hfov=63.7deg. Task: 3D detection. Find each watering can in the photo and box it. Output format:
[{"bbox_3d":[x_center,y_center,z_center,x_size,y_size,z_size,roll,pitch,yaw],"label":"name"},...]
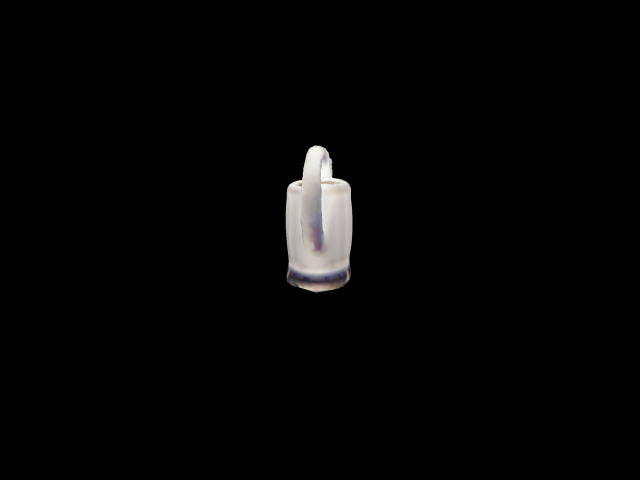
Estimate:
[{"bbox_3d":[0.003,-0.043,0.850,0.104,0.223,0.350,1,9,5],"label":"watering can"}]
